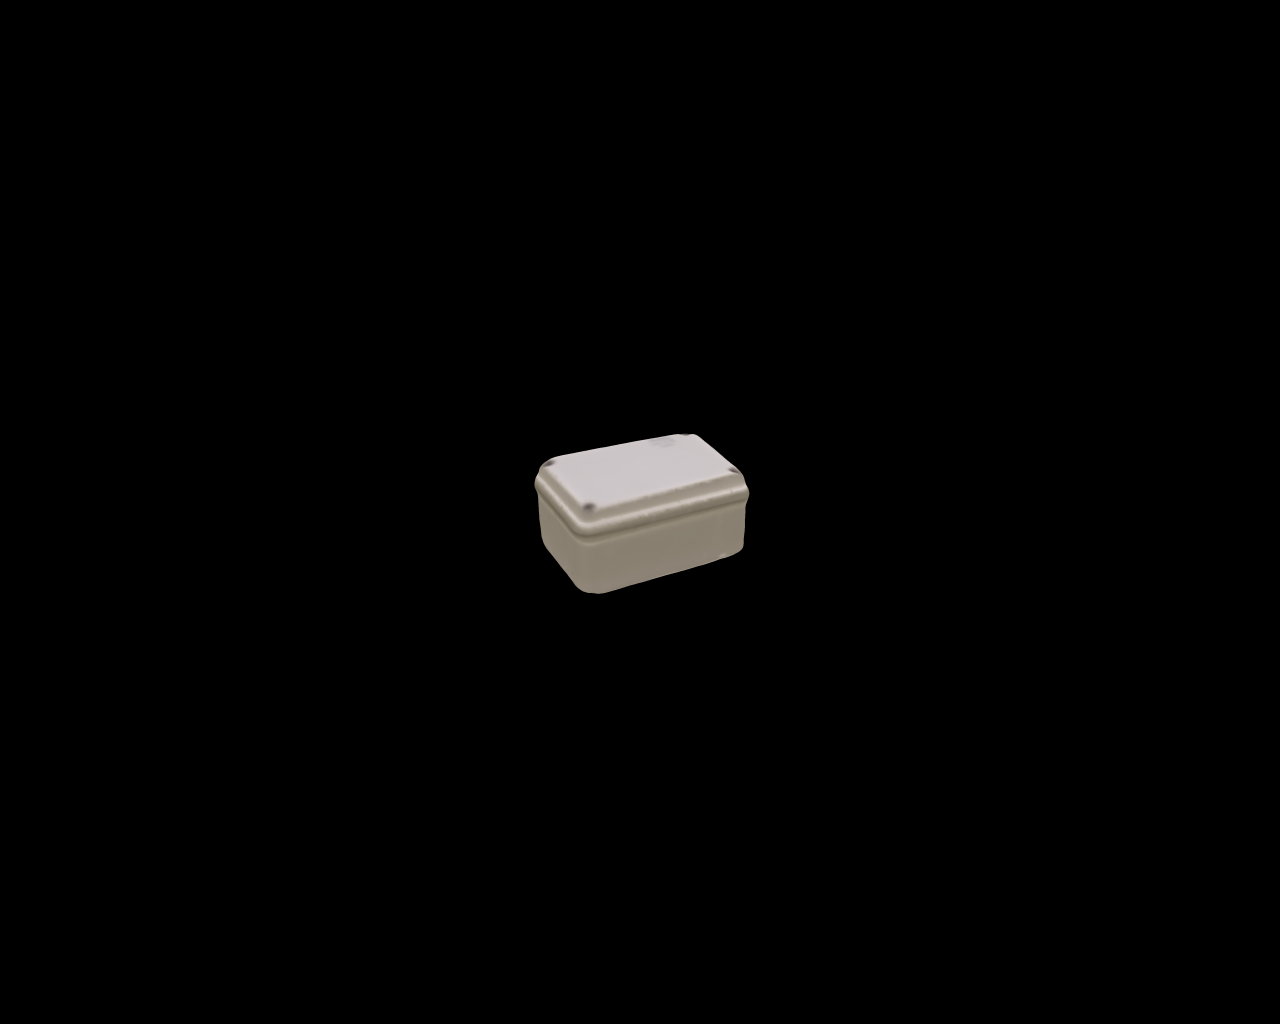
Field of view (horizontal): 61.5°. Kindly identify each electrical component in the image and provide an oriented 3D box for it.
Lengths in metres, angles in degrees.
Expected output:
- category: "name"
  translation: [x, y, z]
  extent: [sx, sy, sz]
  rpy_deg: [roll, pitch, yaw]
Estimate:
- category: "electrical component"
  translation: [0.001, -0.003, 0.650]
  extent: [0.113, 0.057, 0.078]
  rpy_deg: [-13, 32, -22]
